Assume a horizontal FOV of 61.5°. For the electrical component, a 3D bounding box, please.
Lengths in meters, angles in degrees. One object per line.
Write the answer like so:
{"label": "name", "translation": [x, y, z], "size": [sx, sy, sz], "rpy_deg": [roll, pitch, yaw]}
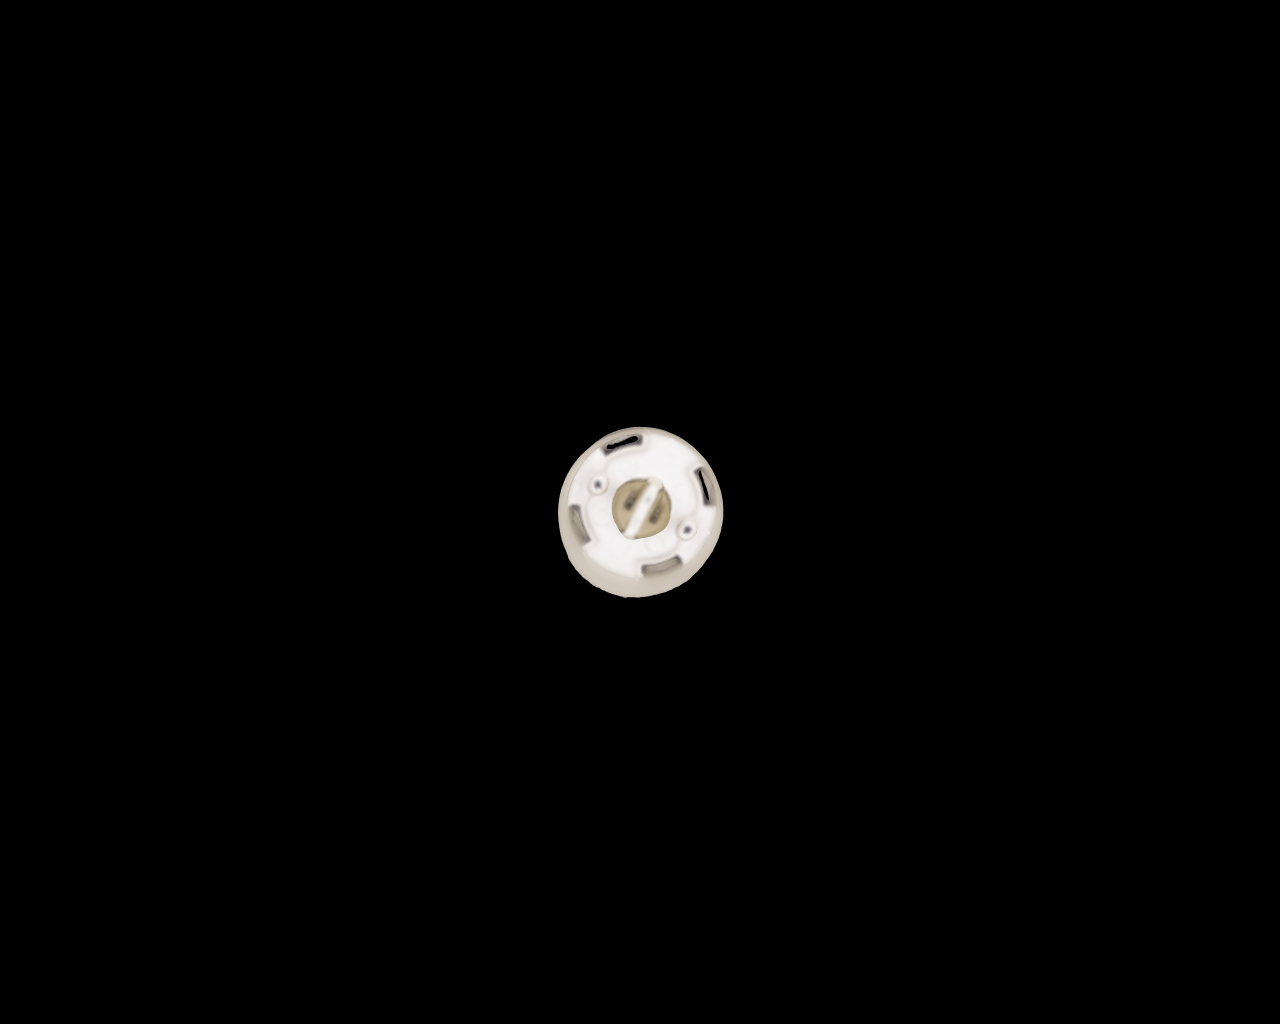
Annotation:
{"label": "electrical component", "translation": [0.001, -0.003, 0.650], "size": [0.099, 0.099, 0.064], "rpy_deg": [0, 13, 0]}
